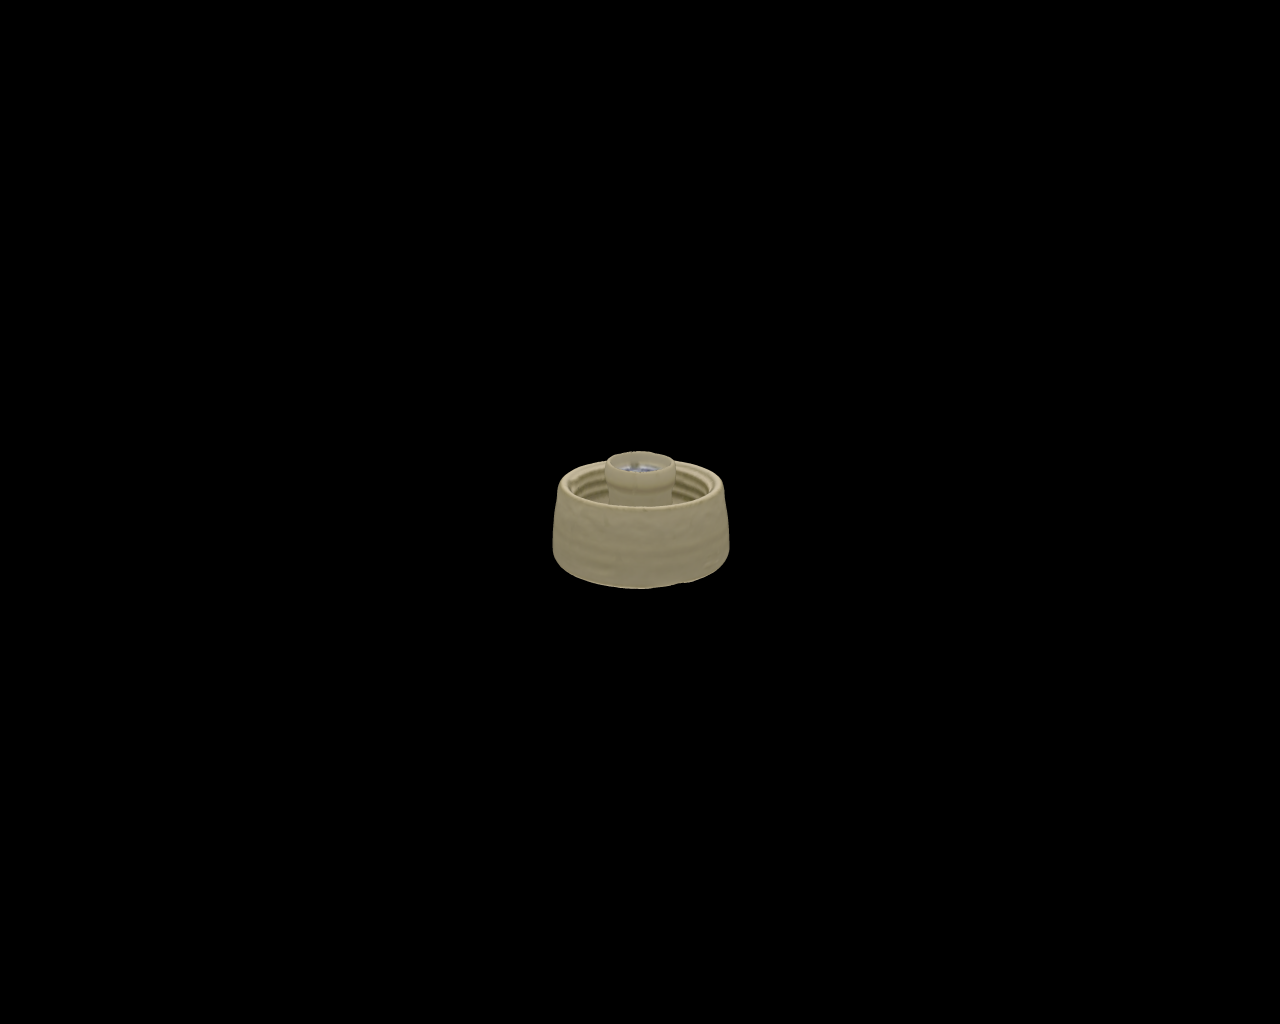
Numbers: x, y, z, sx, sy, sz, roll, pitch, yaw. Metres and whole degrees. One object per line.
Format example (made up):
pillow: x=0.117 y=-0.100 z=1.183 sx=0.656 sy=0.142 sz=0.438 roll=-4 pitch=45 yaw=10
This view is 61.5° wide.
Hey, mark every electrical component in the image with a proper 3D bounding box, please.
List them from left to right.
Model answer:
electrical component: x=0.001 y=-0.003 z=0.650 sx=0.108 sy=0.060 sz=0.108 roll=0 pitch=20 yaw=0
